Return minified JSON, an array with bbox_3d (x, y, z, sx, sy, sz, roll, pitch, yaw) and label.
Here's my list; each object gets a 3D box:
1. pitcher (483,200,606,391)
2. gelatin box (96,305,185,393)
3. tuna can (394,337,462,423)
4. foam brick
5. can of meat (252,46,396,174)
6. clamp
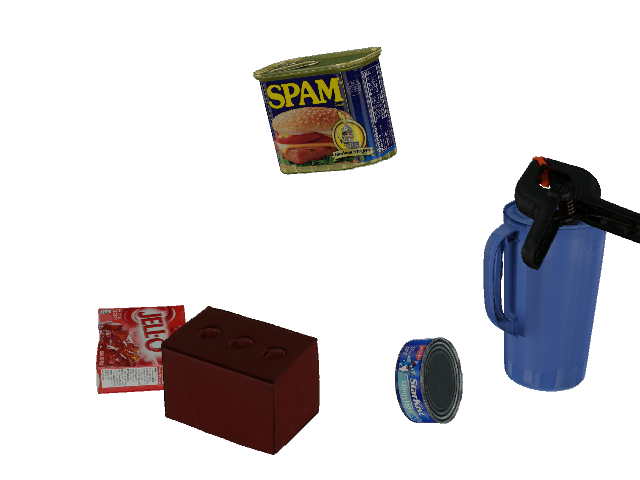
[{"bbox_3d":[0.292,0.072,1.396,0.149,0.243,0.144,5,21,14],"label":"pitcher"},{"bbox_3d":[-0.145,0.086,0.870,0.073,0.030,0.089,-2,29,-9],"label":"gelatin box"},{"bbox_3d":[0.109,0.141,1.071,0.034,0.086,0.086,-6,-4,33],"label":"tuna can"},{"bbox_3d":[-0.046,0.080,0.617,0.078,0.051,0.052,14,28,24],"label":"foam brick"},{"bbox_3d":[0.005,-0.101,0.839,0.102,0.084,0.057,-1,21,34],"label":"can of meat"},{"bbox_3d":[0.236,-0.031,0.981,0.120,0.039,0.171,-2,33,3],"label":"clamp"}]
